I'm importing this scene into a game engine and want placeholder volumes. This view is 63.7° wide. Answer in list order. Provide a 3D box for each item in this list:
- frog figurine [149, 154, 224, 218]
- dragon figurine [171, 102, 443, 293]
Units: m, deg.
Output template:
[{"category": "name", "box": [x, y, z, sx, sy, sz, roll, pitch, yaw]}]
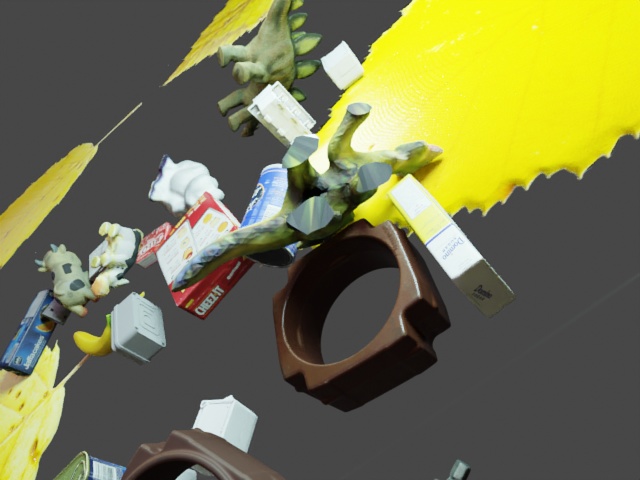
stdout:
[{"category": "frog figurine", "box": [-0.280, -0.111, 1.144, 0.160, 0.140, 0.120, 13, -39, 10]}, {"category": "dragon figurine", "box": [0.002, -0.036, 0.706, 0.412, 0.124, 0.239, -35, -20, -8]}]
